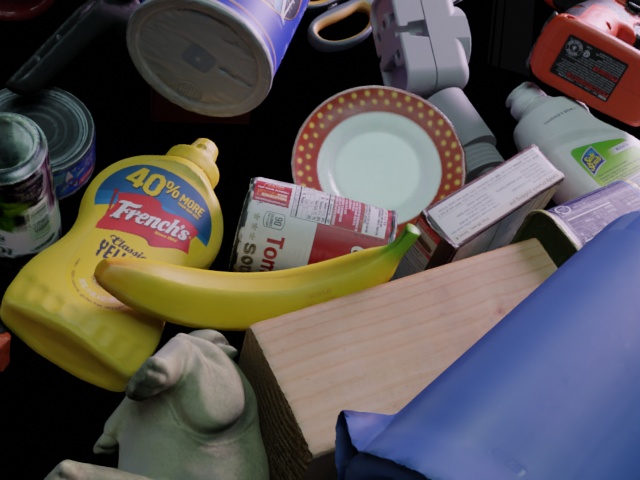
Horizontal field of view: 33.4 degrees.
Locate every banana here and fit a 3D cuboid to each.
[{"bbox_3d":[-0.037,0.027,0.658,0.197,0.070,0.037,-8,32,-13],"label":"banana"}]

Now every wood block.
[{"bbox_3d":[0.059,0.081,0.666,0.205,0.091,0.090,-16,60,-23],"label":"wood block"}]

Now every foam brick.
[{"bbox_3d":[-0.089,-0.122,0.802,0.078,0.051,0.053,1,56,-13],"label":"foam brick"}]

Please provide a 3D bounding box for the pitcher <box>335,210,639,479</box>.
[{"bbox_3d":[0.139,0.097,0.555,0.242,0.149,0.145,-39,29,-30],"label":"pitcher"}]

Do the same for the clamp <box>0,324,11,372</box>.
[{"bbox_3d":[-0.275,0.052,0.641,0.171,0.039,0.120,21,53,6],"label":"clamp"}]

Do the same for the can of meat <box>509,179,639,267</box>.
[{"bbox_3d":[0.178,0.011,0.738,0.083,0.102,0.057,-21,61,-28],"label":"can of meat"}]

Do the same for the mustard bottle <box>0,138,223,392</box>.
[{"bbox_3d":[-0.118,0.000,0.702,0.096,0.058,0.191,31,53,-2],"label":"mustard bottle"}]

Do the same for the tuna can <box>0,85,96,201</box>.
[{"bbox_3d":[-0.200,-0.068,0.748,0.086,0.034,0.086,6,54,-9],"label":"tuna can"}]

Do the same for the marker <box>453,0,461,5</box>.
[{"bbox_3d":[0.104,-0.207,0.927,0.020,0.020,0.120,43,57,17],"label":"marker"}]

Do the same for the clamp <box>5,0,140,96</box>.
[{"bbox_3d":[-0.159,-0.180,0.792,0.209,0.036,0.164,1,86,-51],"label":"clamp"}]

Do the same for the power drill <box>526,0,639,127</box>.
[{"bbox_3d":[0.256,-0.159,0.879,0.184,0.057,0.187,28,34,8],"label":"power drill"}]

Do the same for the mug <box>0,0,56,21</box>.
[{"bbox_3d":[-0.233,-0.237,0.814,0.093,0.117,0.081,21,46,-19],"label":"mug"}]

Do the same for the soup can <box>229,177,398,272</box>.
[{"bbox_3d":[-0.005,0.001,0.723,0.102,0.069,0.068,14,53,-3],"label":"soup can"}]

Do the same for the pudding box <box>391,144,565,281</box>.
[{"bbox_3d":[0.108,-0.007,0.741,0.113,0.090,0.039,-32,68,-30],"label":"pudding box"}]

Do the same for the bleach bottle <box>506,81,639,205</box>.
[{"bbox_3d":[0.237,-0.032,0.807,0.102,0.068,0.251,-24,61,-28],"label":"bleach bottle"}]

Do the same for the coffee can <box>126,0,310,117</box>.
[{"bbox_3d":[-0.061,-0.171,0.744,0.103,0.103,0.140,20,54,1],"label":"coffee can"}]

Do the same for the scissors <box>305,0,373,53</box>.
[{"bbox_3d":[0.044,-0.227,0.930,0.096,0.016,0.201,36,55,13],"label":"scissors"}]
